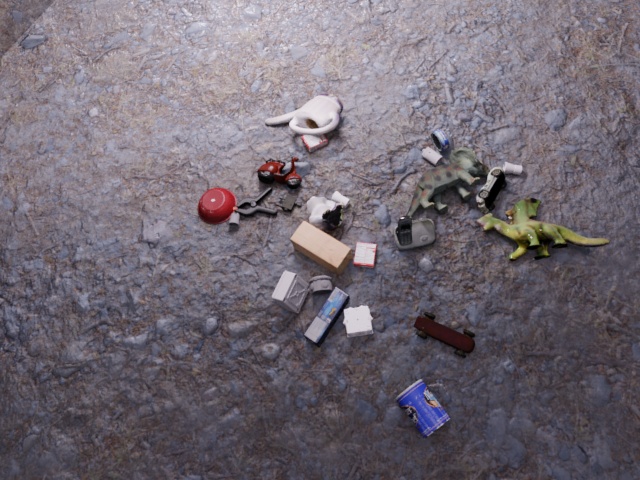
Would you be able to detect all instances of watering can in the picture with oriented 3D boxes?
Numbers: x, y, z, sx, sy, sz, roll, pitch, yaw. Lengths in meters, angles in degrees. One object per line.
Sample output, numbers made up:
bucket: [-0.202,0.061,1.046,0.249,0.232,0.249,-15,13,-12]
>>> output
watering can: [-0.050,-0.513,2.103,0.350,0.102,0.228,20,56,37]

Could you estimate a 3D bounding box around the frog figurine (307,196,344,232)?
frog figurine: [0.006,-0.096,1.915,0.160,0.139,0.120,13,-34,48]

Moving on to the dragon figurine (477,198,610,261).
dragon figurine: [0.757,-0.056,1.793,0.410,0.248,0.119,-6,-34,4]
